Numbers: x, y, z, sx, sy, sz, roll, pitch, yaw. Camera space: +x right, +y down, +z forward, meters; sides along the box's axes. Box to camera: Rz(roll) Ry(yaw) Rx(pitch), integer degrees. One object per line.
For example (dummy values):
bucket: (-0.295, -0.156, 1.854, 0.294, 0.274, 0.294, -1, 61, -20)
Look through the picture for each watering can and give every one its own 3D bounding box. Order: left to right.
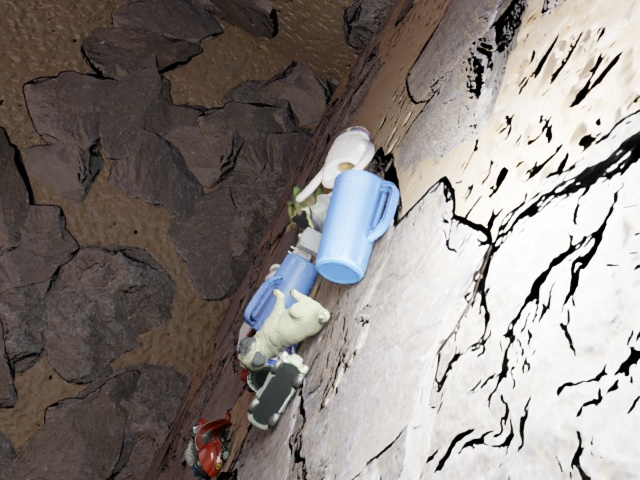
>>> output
watering can: (0.055, -0.253, 1.715, 0.344, 0.103, 0.229, -22, 38, 43)

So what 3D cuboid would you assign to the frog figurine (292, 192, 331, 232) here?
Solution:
frog figurine: (0.005, -0.087, 1.722, 0.161, 0.124, 0.134, -26, -23, -34)

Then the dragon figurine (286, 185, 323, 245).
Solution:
dragon figurine: (-0.082, -0.074, 2.054, 0.401, 0.122, 0.249, 116, 166, -47)
